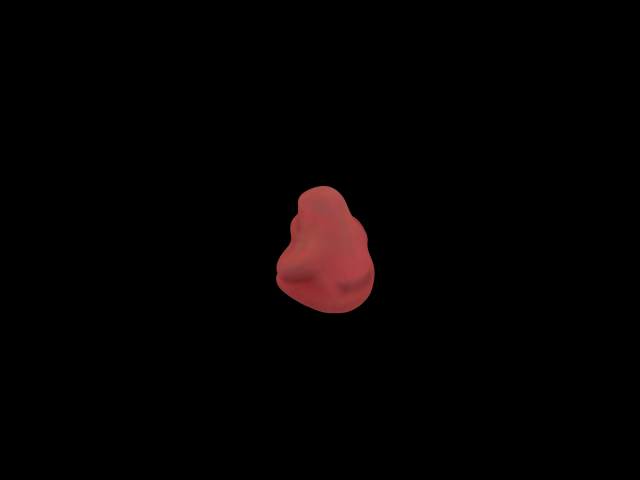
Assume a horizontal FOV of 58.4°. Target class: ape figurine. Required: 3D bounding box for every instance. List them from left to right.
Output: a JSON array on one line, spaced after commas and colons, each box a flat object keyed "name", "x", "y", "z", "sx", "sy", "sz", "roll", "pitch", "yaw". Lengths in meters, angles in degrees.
[{"name": "ape figurine", "x": 0.004, "y": 0.001, "z": 0.400, "sx": 0.078, "sy": 0.092, "sz": 0.076, "roll": -22, "pitch": 45, "yaw": -23}]
